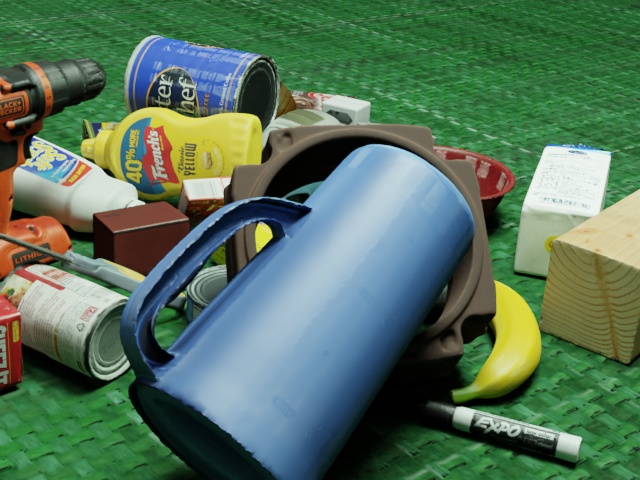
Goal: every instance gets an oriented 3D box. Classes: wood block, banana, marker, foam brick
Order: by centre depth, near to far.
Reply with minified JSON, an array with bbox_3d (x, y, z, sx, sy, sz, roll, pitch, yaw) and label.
[{"bbox_3d":[0.130,0.139,0.785,0.121,0.020,0.020,13,26,18],"label":"marker"},{"bbox_3d":[0.151,0.078,0.898,0.070,0.037,0.197,9,25,8],"label":"banana"},{"bbox_3d":[0.295,0.023,0.977,0.090,0.091,0.205,22,30,34],"label":"wood block"},{"bbox_3d":[-0.169,0.000,1.003,0.078,0.051,0.053,-11,28,-30],"label":"foam brick"}]

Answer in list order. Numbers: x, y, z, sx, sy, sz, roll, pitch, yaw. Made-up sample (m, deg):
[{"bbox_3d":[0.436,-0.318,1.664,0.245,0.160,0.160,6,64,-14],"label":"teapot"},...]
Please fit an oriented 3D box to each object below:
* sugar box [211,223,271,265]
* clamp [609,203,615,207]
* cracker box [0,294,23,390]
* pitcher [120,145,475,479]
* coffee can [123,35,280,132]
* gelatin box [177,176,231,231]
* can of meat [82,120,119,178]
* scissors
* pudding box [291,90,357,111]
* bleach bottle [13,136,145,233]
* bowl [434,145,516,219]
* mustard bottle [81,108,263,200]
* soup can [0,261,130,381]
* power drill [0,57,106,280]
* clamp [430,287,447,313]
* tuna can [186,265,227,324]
[{"bbox_3d":[-0.007,0.001,1.033,0.175,0.048,0.093,-15,31,-34],"label":"sugar box"},{"bbox_3d":[0.369,-0.027,1.161,0.209,0.036,0.165,-13,29,-32],"label":"clamp"},{"bbox_3d":[-0.353,0.076,0.788,0.213,0.072,0.164,-15,32,-37],"label":"cracker box"},{"bbox_3d":[-0.008,0.045,0.698,0.145,0.149,0.242,29,63,20],"label":"pitcher"},{"bbox_3d":[-0.129,-0.163,1.170,0.140,0.103,0.102,14,26,22],"label":"coffee can"},{"bbox_3d":[-0.095,-0.028,1.047,0.089,0.073,0.030,-5,53,-21],"label":"gelatin box"},{"bbox_3d":[-0.221,-0.098,1.203,0.083,0.057,0.102,-3,25,-18],"label":"can of meat"},{"bbox_3d":[-0.205,0.018,0.900,0.201,0.016,0.096,24,-2,-30],"label":"scissors"},{"bbox_3d":[0.000,-0.163,1.398,0.090,0.039,0.113,5,24,3],"label":"pudding box"},{"bbox_3d":[-0.276,-0.060,1.108,0.251,0.068,0.102,19,29,24],"label":"bleach bottle"},{"bbox_3d":[0.127,-0.051,1.154,0.162,0.055,0.162,3,25,-2],"label":"bowl"},{"bbox_3d":[-0.158,-0.088,1.107,0.192,0.096,0.058,6,11,15],"label":"mustard bottle"},{"bbox_3d":[-0.197,0.063,0.841,0.102,0.068,0.068,19,28,28],"label":"soup can"},{"bbox_3d":[-0.271,-0.069,0.975,0.057,0.188,0.184,23,33,38],"label":"power drill"},{"bbox_3d":[0.072,0.051,0.943,0.171,0.039,0.120,-11,29,-29],"label":"clamp"},{"bbox_3d":[-0.073,0.055,0.919,0.086,0.034,0.086,3,25,-2],"label":"tuna can"}]
